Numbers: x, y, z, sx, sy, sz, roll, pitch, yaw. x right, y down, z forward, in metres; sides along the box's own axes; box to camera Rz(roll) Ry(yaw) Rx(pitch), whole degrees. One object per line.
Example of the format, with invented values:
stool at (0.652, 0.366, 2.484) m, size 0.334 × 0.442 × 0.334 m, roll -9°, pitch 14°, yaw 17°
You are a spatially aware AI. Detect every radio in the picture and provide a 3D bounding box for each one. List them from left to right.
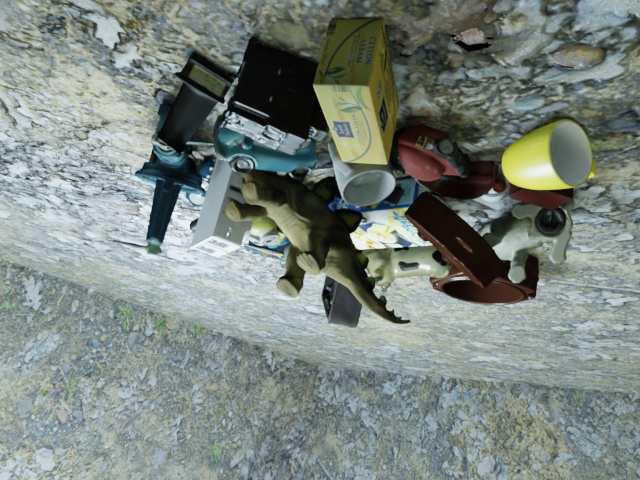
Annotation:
radio at (0.054, 0.112, 1.271) m, size 0.073 × 0.131 × 0.230 m, roll 12°, pitch -170°, yaw -4°

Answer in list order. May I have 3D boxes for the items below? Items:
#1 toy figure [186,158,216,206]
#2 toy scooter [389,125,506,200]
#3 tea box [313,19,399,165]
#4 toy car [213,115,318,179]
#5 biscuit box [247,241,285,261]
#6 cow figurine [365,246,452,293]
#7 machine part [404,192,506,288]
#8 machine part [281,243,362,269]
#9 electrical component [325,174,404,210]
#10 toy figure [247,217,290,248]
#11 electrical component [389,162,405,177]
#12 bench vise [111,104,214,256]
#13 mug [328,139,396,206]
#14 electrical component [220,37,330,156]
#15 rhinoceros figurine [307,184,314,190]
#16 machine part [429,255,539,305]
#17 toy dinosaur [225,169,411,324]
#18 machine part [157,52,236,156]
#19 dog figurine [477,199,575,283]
toy figure at (-0.229, -0.113, 1.063) m, size 0.064 × 0.058 × 0.154 m, roll -13°, pitch 169°, yaw -26°
toy scooter at (0.192, -0.105, 0.783) m, size 0.135 × 0.075 × 0.183 m, roll 17°, pitch 170°, yaw 44°
tea box at (0.051, -0.177, 0.666) m, size 0.068 × 0.098 × 0.169 m, roll 6°, pitch 161°, yaw 16°
toy car at (-0.070, -0.158, 0.786) m, size 0.162 × 0.109 × 0.103 m, roll 10°, pitch 145°, yaw -18°
biscuit box at (-0.074, 0.019, 1.318) m, size 0.203 × 0.063 × 0.059 m, roll 15°, pitch 161°, yaw -7°
cow figurine at (0.185, 0.047, 1.149) m, size 0.195 × 0.127 × 0.085 m, roll -1°, pitch 153°, yaw 26°
machine part at (0.210, 0.001, 0.850) m, size 0.179 × 0.056 × 0.179 m, roll 43°, pitch -176°, yaw -4°
machine part at (0.006, 0.022, 1.209) m, size 0.243 × 0.079 × 0.079 m, roll -17°, pitch 147°, yaw 33°
electrical component at (0.074, -0.090, 0.867) m, size 0.119 × 0.075 × 0.047 m, roll 30°, pitch 178°, yaw 44°
toy figure at (-0.108, -0.029, 1.160) m, size 0.082 × 0.089 × 0.180 m, roll -30°, pitch 172°, yaw 13°
electrical component at (0.125, -0.130, 0.857) m, size 0.063 × 0.021 × 0.094 m, roll -3°, pitch 155°, yaw 35°
bench vise at (-0.252, -0.092, 0.893) m, size 0.129 × 0.240 × 0.224 m, roll 15°, pitch 176°, yaw -19°
mug at (0.050, -0.118, 0.795) m, size 0.109 × 0.107 × 0.081 m, roll 19°, pitch 132°, yaw -39°
electrical component at (-0.048, -0.179, 0.691) m, size 0.134 × 0.115 × 0.058 m, roll 18°, pitch 164°, yaw -15°
rhinoceros figurine at (-0.059, -0.075, 1.053) m, size 0.112 × 0.073 × 0.190 m, roll 8°, pitch 164°, yaw 43°
machine part at (0.362, 0.079, 1.195) m, size 0.201 × 0.087 × 0.201 m, roll 20°, pitch 157°, yaw -20°
toy dinosaur at (-0.002, -0.003, 0.900) m, size 0.105 × 0.198 × 0.471 m, roll -25°, pitch 106°, yaw 41°
machine part at (-0.181, -0.187, 0.754) m, size 0.084 × 0.138 × 0.039 m, roll 22°, pitch -161°, yaw -34°
dog figurine at (0.356, -0.021, 0.958) m, size 0.172 × 0.121 × 0.190 m, roll -28°, pitch -175°, yaw 12°
